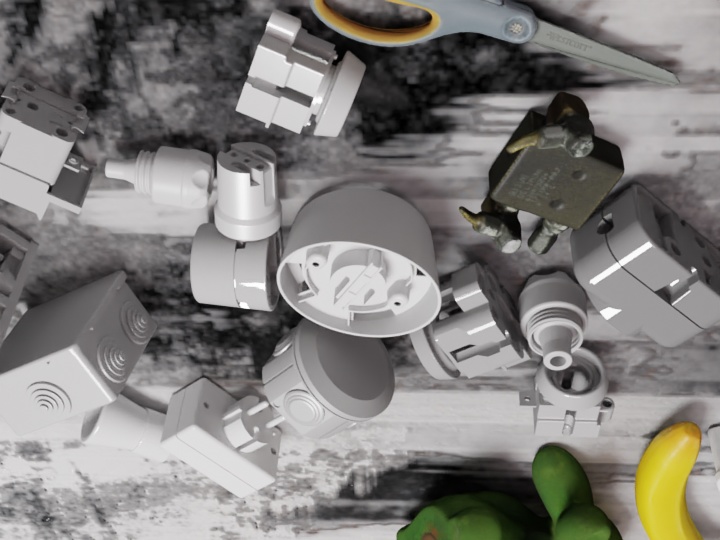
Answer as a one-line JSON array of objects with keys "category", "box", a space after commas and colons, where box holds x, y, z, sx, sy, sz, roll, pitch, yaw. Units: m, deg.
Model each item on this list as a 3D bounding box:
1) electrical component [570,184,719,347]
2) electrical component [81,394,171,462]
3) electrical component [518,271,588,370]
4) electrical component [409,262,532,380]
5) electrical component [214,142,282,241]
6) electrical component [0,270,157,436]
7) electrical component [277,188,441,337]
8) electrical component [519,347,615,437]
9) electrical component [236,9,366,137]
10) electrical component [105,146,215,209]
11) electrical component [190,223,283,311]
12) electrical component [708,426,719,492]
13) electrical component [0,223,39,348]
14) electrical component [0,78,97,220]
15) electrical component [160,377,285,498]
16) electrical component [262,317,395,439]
[{"category": "electrical component", "box": [0.174, 0.001, 0.650, 0.095, 0.053, 0.059, 34, 127, -25]}, {"category": "electrical component", "box": [-0.168, 0.117, 0.796, 0.065, 0.044, 0.044, 25, 131, -25]}, {"category": "electrical component", "box": [0.123, 0.035, 0.680, 0.043, 0.062, 0.043, 2, 134, 2]}, {"category": "electrical component", "box": [0.067, 0.037, 0.690, 0.057, 0.058, 0.078, -24, 128, 21]}, {"category": "electrical component", "box": [-0.066, -0.047, 0.633, 0.040, 0.040, 0.046, 4, 128, 1]}, {"category": "electrical component", "box": [-0.189, 0.055, 0.699, 0.100, 0.099, 0.048, -21, 116, 23]}, {"category": "electrical component", "box": [0.000, 0.000, 0.655, 0.099, 0.064, 0.099, 2, 134, 2]}, {"category": "electrical component", "box": [0.144, 0.084, 0.739, 0.066, 0.048, 0.055, 1, 141, 3]}, {"category": "electrical component", "box": [-0.030, -0.101, 0.575, 0.055, 0.048, 0.066, 22, 132, -6]}, {"category": "electrical component", "box": [-0.118, -0.056, 0.631, 0.061, 0.035, 0.035, 8, 134, 0]}, {"category": "electrical component", "box": [-0.076, -0.003, 0.665, 0.047, 0.055, 0.055, 3, 134, 6]}, {"category": "electrical component", "box": [0.321, 0.156, 0.785, 0.109, 0.056, 0.108, -15, 131, 18]}, {"category": "electrical component", "box": [-0.264, 0.040, 0.653, 0.089, 0.150, 0.062, -34, 124, 31]}, {"category": "electrical component", "box": [-0.190, -0.071, 0.617, 0.081, 0.042, 0.063, 24, 129, -19]}, {"category": "electrical component", "box": [-0.087, 0.116, 0.783, 0.076, 0.047, 0.083, -31, 124, 29]}, {"category": "electrical component", "box": [-0.020, 0.069, 0.712, 0.080, 0.080, 0.051, 33, 133, -24]}]
